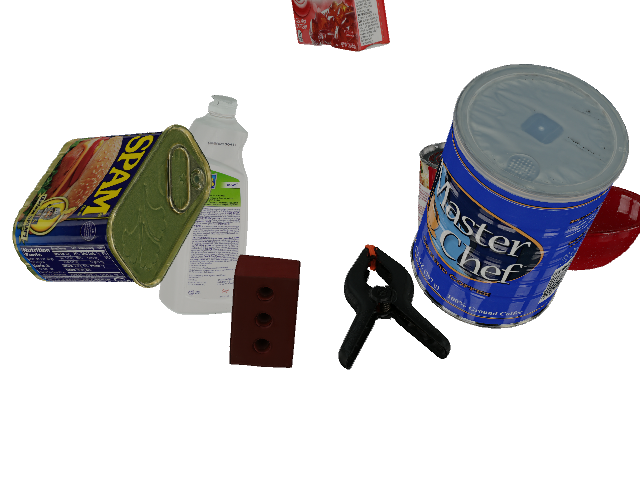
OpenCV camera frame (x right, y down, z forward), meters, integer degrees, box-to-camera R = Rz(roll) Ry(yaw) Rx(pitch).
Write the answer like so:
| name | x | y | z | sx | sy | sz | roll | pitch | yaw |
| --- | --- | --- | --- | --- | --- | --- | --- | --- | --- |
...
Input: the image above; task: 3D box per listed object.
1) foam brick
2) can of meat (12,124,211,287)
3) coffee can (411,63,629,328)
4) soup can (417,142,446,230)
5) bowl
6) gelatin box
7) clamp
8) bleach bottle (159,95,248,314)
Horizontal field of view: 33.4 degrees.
| name | x | y | z | sx | sy | sz | roll | pitch | yaw |
| --- | --- | --- | --- | --- | --- | --- | --- | --- | --- |
| foam brick | -0.045 | 0.057 | 0.868 | 0.053 | 0.078 | 0.051 | 4 | 16 | 0 |
| can of meat | -0.127 | -0.021 | 0.649 | 0.084 | 0.102 | 0.057 | -1 | -44 | 30 |
| coffee can | 0.119 | -0.025 | 0.668 | 0.102 | 0.103 | 0.140 | 0 | -36 | -8 |
| soup can | 0.122 | -0.030 | 0.957 | 0.068 | 0.102 | 0.068 | -1 | 24 | 0 |
| bowl | 0.257 | -0.012 | 1.098 | 0.162 | 0.055 | 0.162 | -2 | 22 | 1 |
| gelatin box | 0.009 | -0.173 | 0.746 | 0.030 | 0.073 | 0.089 | -19 | 22 | -25 |
| clamp | 0.080 | 0.074 | 1.189 | 0.120 | 0.171 | 0.039 | 5 | -43 | -4 |
| bleach bottle | -0.122 | -0.041 | 1.233 | 0.102 | 0.251 | 0.068 | -2 | 21 | -35 |
